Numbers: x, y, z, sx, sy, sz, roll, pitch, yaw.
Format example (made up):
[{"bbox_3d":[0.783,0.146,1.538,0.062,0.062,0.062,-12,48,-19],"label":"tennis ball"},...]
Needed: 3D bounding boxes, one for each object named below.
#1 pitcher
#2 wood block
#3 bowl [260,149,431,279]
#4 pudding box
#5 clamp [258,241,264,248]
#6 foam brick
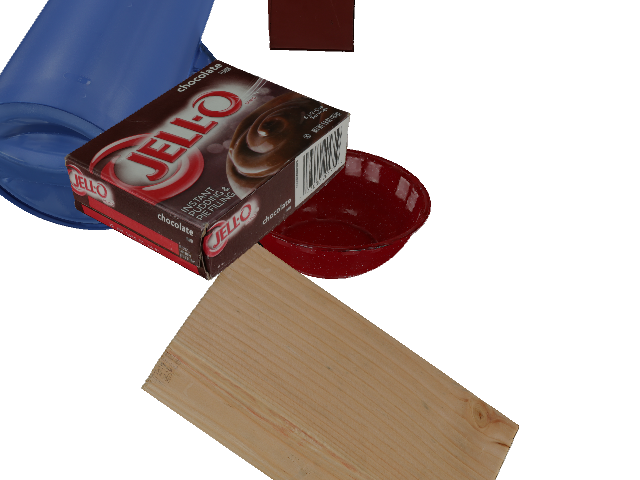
[{"bbox_3d":[-0.147,-0.133,0.801,0.145,0.242,0.149,-4,-40,25],"label":"pitcher"},{"bbox_3d":[0.004,0.104,0.668,0.206,0.090,0.090,35,-34,-2],"label":"wood block"},{"bbox_3d":[0.008,-0.016,0.883,0.162,0.055,0.162,3,33,-2],"label":"bowl"},{"bbox_3d":[-0.053,-0.039,0.525,0.090,0.039,0.113,26,46,27],"label":"pudding box"},{"bbox_3d":[-0.033,-0.008,1.127,0.209,0.036,0.164,14,20,-14],"label":"clamp"},{"bbox_3d":[-0.009,-0.200,0.971,0.078,0.051,0.053,1,16,-3],"label":"foam brick"}]
